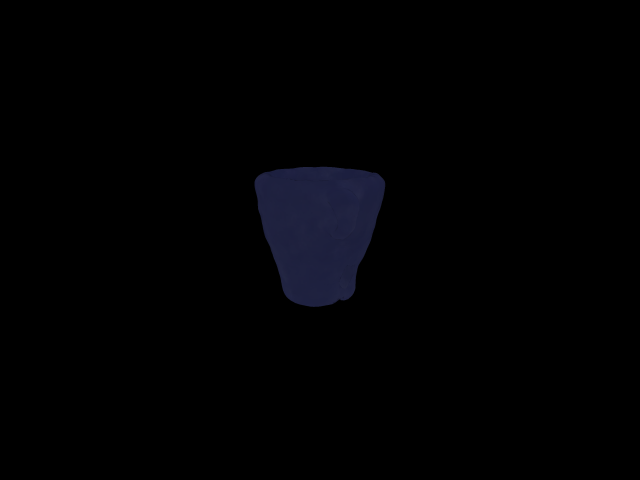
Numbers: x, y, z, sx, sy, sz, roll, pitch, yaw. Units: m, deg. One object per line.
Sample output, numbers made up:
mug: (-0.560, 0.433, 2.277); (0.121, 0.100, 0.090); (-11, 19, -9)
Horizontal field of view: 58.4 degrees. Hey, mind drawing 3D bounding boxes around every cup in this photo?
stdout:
cup: (0.004, 0.001, 0.400); (0.092, 0.095, 0.117); (-4, 14, -15)
